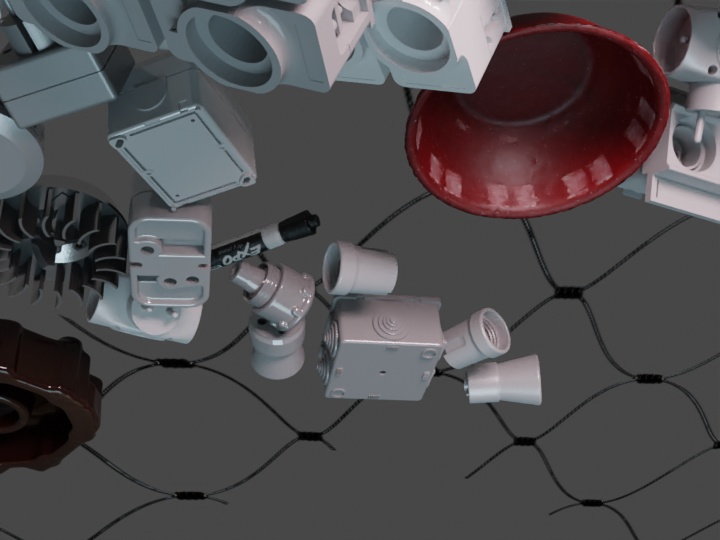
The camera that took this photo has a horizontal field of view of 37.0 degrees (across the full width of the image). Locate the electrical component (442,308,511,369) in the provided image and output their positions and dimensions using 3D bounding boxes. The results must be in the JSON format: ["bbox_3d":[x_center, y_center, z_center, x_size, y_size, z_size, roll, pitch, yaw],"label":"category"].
[{"bbox_3d":[0.094,0.058,0.885,0.046,0.040,0.040,-29,136,35],"label":"electrical component"}]

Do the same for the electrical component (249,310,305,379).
[{"bbox_3d":[-0.066,0.054,0.856,0.045,0.045,0.055,-1,141,-5],"label":"electrical component"}]

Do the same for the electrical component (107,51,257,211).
[{"bbox_3d":[-0.107,-0.086,0.666,0.062,0.061,0.096,-17,147,13],"label":"electrical component"}]

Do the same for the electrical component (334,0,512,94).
[{"bbox_3d":[-0.002,-0.171,0.530,0.105,0.060,0.186,11,150,28],"label":"electrical component"}]

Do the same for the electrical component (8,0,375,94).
[{"bbox_3d":[-0.096,-0.153,0.506,0.186,0.060,0.105,16,150,20],"label":"electrical component"}]

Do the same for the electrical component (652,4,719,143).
[{"bbox_3d":[0.221,-0.115,0.656,0.077,0.079,0.044,7,-176,-16],"label":"electrical component"}]

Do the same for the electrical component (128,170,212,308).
[{"bbox_3d":[-0.129,-0.026,0.735,0.054,0.059,0.095,1,141,-9],"label":"electrical component"}]

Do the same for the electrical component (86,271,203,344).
[{"bbox_3d":[-0.155,0.028,0.794,0.077,0.044,0.079,15,177,-24],"label":"electrical component"}]

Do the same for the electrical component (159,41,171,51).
[{"bbox_3d":[-0.071,-0.143,0.607,0.081,0.043,0.043,3,141,-10],"label":"electrical component"}]

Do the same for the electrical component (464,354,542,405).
[{"bbox_3d":[0.124,0.097,0.938,0.065,0.044,0.044,-4,142,6],"label":"electrical component"}]

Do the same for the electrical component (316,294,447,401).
[{"bbox_3d":[0.017,0.065,0.876,0.100,0.048,0.099,3,141,-11],"label":"electrical component"}]

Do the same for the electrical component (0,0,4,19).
[{"bbox_3d":[-0.224,-0.169,0.545,0.050,0.055,0.089,-17,140,15],"label":"electrical component"}]

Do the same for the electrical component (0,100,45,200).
[{"bbox_3d":[-0.232,-0.084,0.655,0.080,0.051,0.080,-3,142,-3],"label":"electrical component"}]

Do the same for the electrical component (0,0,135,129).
[{"bbox_3d":[-0.177,-0.130,0.608,0.066,0.047,0.076,-14,124,15],"label":"electrical component"}]

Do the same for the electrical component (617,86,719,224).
[{"bbox_3d":[0.236,-0.067,0.719,0.121,0.078,0.063,13,167,-22],"label":"electrical component"}]

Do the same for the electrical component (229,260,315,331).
[{"bbox_3d":[-0.068,0.014,0.807,0.062,0.048,0.048,31,130,-26],"label":"electrical component"}]

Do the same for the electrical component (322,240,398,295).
[{"bbox_3d":[0.000,0.000,0.801,0.046,0.040,0.040,6,141,-22],"label":"electrical component"}]
